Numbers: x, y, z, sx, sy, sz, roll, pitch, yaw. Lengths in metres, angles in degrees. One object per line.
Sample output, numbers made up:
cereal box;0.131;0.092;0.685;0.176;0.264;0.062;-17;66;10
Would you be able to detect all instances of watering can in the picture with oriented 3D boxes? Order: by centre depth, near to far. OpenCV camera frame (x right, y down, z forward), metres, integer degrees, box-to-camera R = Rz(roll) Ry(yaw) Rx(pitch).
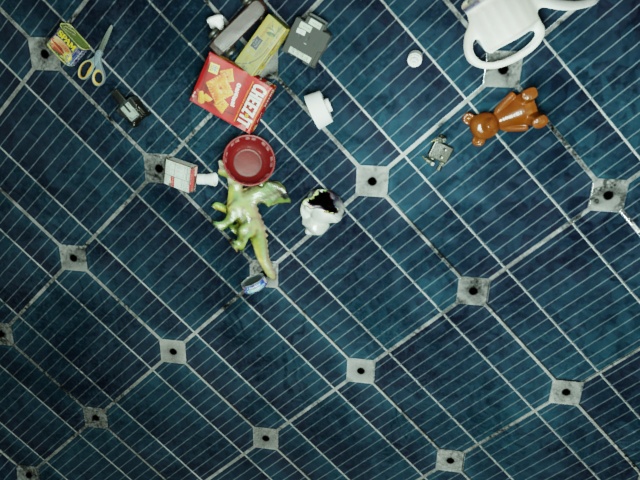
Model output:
watering can;0.531;-0.612;1.373;0.345;0.105;0.223;-31;102;17

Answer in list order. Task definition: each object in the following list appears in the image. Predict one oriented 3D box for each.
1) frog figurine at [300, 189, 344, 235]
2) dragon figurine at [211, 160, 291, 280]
frog figurine;0.005;-0.083;1.649;0.137;0.125;0.156;3;147;-2
dragon figurine;-0.203;-0.088;1.666;0.241;0.123;0.408;-40;100;10
